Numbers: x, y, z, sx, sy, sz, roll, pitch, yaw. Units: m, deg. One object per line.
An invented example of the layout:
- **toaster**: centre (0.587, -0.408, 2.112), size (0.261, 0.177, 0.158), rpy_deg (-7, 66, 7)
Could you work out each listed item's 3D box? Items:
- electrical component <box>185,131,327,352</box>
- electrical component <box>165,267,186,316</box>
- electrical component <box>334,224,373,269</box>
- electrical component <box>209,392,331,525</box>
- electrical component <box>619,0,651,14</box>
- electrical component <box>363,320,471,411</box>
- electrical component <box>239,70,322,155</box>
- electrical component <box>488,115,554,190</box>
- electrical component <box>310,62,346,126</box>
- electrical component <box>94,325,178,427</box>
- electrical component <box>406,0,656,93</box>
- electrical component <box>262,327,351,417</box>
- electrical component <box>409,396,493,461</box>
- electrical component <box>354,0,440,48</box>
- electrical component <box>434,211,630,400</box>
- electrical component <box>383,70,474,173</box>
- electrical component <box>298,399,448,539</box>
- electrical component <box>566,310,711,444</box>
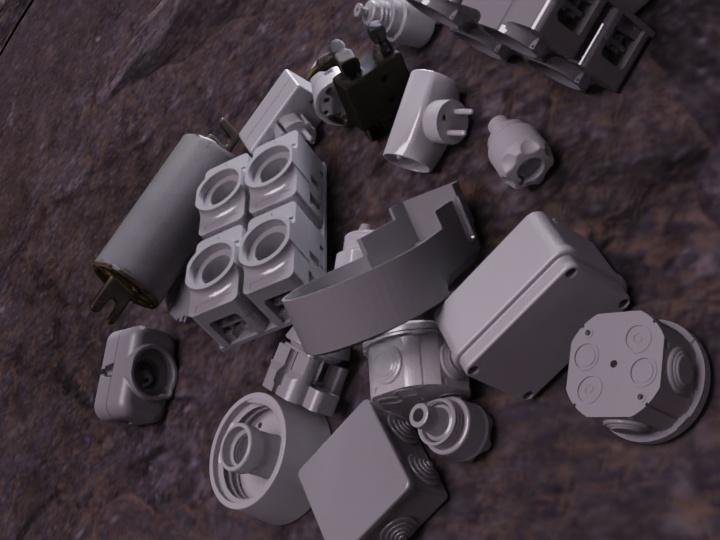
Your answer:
- **electrical component**: centre (-0.090, -0.032, 0.960), size (0.105, 0.060, 0.186), rpy_deg (-22, 43, 20)
- **electrical component**: centre (-0.186, 0.016, 1.105), size (0.044, 0.044, 0.065), rpy_deg (-41, 50, 27)
- **electrical component**: centre (0.000, 0.000, 0.905), size (0.043, 0.043, 0.081), rpy_deg (-12, 63, 44)
- **electrical component**: centre (-0.082, 0.155, 0.904), size (0.108, 0.060, 0.108), rpy_deg (-24, 55, 39)
- **electrical component**: centre (0.160, -0.285, 0.823), size (0.060, 0.105, 0.186), rpy_deg (-41, 45, 27)
- **electrical component**: centre (0.043, 0.071, 0.794), size (0.080, 0.080, 0.051), rpy_deg (-23, 61, 39)
- **electrical component**: centre (-0.066, -0.136, 1.044), size (0.083, 0.047, 0.075), rpy_deg (-52, 41, 16)
- **electrical component**: centre (0.118, -0.095, 0.823), size (0.043, 0.043, 0.062), rpy_deg (-47, 42, 21)
- **electrical component**: centre (-0.019, -0.171, 1.005), size (0.055, 0.055, 0.047), rpy_deg (-42, 41, 26)
- **electrical component**: centre (-0.225, 0.107, 1.091), size (0.059, 0.054, 0.095), rpy_deg (-14, 61, 44)
- **electrical component**: centre (0.117, -0.200, 0.828), size (0.186, 0.105, 0.060), rpy_deg (37, 100, 50)
- **electrical component**: centre (-0.042, 0.081, 0.900), size (0.078, 0.058, 0.057), rpy_deg (22, 91, 51)
- **electrical component**: centre (0.062, 0.111, 0.766), size (0.043, 0.062, 0.043), rpy_deg (-24, 54, 39)
- **electrical component**: centre (0.031, -0.225, 0.964), size (0.040, 0.078, 0.040), rpy_deg (-17, 70, 58)
- **electrical component**: centre (0.117, 0.027, 0.735), size (0.113, 0.078, 0.057), rpy_deg (-48, 40, 20)
- **electrical component**: centre (0.064, -0.123, 0.897), size (0.079, 0.044, 0.077), rpy_deg (11, 79, 50)
- **electrical component**: centre (0.010, 0.161, 0.808), size (0.099, 0.048, 0.099), rpy_deg (-49, 42, 19)
- **electrical component**: centre (0.173, 0.065, 0.675), size (0.080, 0.051, 0.080), rpy_deg (-24, 55, 39)
